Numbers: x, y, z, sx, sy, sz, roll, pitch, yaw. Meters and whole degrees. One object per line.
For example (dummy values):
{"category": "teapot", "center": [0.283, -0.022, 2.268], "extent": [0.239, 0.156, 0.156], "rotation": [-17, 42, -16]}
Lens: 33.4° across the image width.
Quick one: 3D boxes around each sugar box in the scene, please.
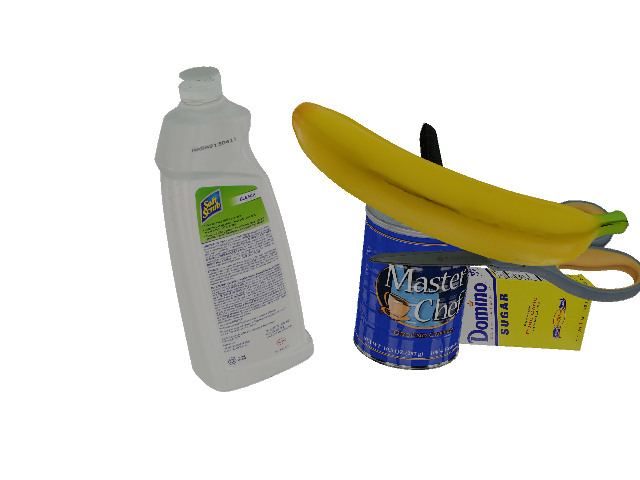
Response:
{"category": "sugar box", "center": [0.247, 0.086, 1.339], "extent": [0.176, 0.093, 0.048], "rotation": [3, 19, -14]}

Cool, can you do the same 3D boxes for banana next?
{"category": "banana", "center": [0.060, -0.027, 0.568], "extent": [0.198, 0.037, 0.069], "rotation": [23, 21, 18]}

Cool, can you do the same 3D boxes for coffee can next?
{"category": "coffee can", "center": [0.087, 0.035, 0.997], "extent": [0.103, 0.140, 0.103], "rotation": [4, 24, -2]}

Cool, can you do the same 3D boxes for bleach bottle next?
{"category": "bleach bottle", "center": [-0.068, -0.011, 0.820], "extent": [0.102, 0.251, 0.068], "rotation": [-21, 30, -27]}

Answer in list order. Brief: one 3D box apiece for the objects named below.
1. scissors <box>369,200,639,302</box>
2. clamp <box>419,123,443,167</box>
{"category": "scissors", "center": [0.137, -0.002, 0.776], "extent": [0.201, 0.096, 0.016], "rotation": [11, -41, -4]}
{"category": "clamp", "center": [0.114, -0.052, 1.231], "extent": [0.164, 0.036, 0.210], "rotation": [-15, 52, -27]}
